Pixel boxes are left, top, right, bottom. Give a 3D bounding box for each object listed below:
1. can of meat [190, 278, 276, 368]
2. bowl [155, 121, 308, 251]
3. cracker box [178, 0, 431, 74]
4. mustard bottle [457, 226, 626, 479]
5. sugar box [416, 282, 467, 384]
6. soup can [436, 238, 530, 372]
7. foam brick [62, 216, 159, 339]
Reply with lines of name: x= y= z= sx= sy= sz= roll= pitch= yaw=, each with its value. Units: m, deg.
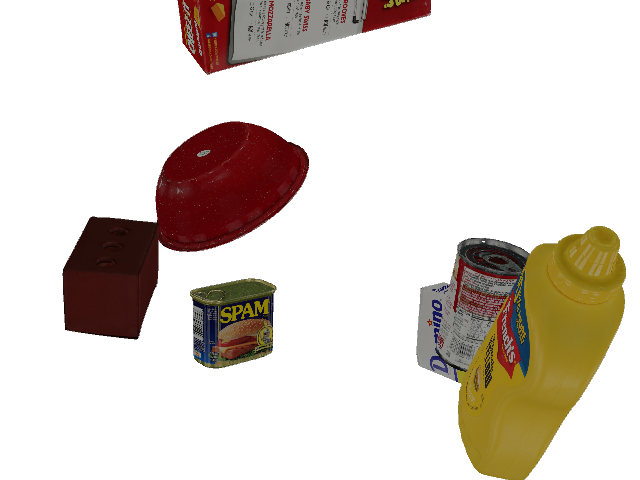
can of meat: x=-0.103 y=0.098 z=1.263 sx=0.101 sy=0.084 sz=0.058 roll=-10 pitch=19 yaw=-37
bowl: x=-0.095 y=-0.062 z=0.992 sx=0.162 sy=0.055 sz=0.162 roll=-21 pitch=32 yaw=14
cracker box: x=-0.015 y=-0.246 z=0.879 sx=0.213 sy=0.164 sz=0.072 roll=-19 pitch=43 yaw=-18
mustard bottle: x=0.134 y=0.059 z=0.633 sx=0.058 sy=0.096 sz=0.192 roll=13 pitch=-40 yaw=-2
sugar box: x=0.176 y=0.110 z=1.112 sx=0.048 sy=0.093 sz=0.177 roll=-12 pitch=19 yaw=-41
soup can: x=0.143 y=0.058 z=0.930 sx=0.068 sy=0.102 sz=0.068 roll=8 pitch=23 yaw=-4
foam brick: x=-0.146 y=0.025 z=0.752 sx=0.053 sy=0.051 sz=0.078 roll=6 pitch=29 yaw=-1
